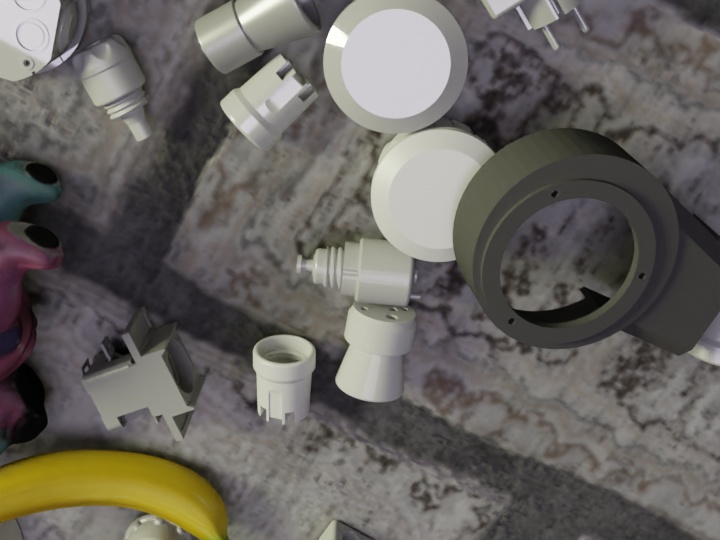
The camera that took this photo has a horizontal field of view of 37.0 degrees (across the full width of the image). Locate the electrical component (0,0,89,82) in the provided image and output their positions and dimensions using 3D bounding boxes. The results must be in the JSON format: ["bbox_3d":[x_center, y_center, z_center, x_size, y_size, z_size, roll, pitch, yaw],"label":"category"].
[{"bbox_3d":[-0.198,-0.147,0.605,0.080,0.051,0.080,0,111,1],"label":"electrical component"}]

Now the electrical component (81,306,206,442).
[{"bbox_3d":[-0.141,0.071,0.695,0.064,0.042,0.081,-19,109,11],"label":"electrical component"}]

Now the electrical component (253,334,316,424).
[{"bbox_3d":[-0.049,0.071,0.696,0.040,0.040,0.046,3,116,-1],"label":"electrical component"}]

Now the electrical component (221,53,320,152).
[{"bbox_3d":[-0.052,-0.099,0.630,0.046,0.040,0.040,-42,105,9],"label":"electrical component"}]

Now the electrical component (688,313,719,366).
[{"bbox_3d":[0.231,0.034,0.679,0.040,0.040,0.046,12,106,-4],"label":"electrical component"}]

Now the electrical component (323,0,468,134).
[{"bbox_3d":[0.020,-0.122,0.614,0.080,0.051,0.080,0,111,0],"label":"electrical component"}]

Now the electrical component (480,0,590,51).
[{"bbox_3d":[0.101,-0.160,0.600,0.066,0.047,0.076,-31,108,12],"label":"electrical component"}]

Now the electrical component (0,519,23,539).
[{"bbox_3d":[-0.294,0.204,0.737,0.108,0.060,0.108,0,111,0],"label":"electrical component"}]

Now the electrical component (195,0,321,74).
[{"bbox_3d":[-0.061,-0.140,0.613,0.065,0.044,0.044,-25,109,15],"label":"electrical component"}]

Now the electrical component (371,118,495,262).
[{"bbox_3d":[0.047,-0.049,0.642,0.080,0.051,0.080,0,111,0],"label":"electrical component"}]

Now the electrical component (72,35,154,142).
[{"bbox_3d":[-0.141,-0.105,0.631,0.035,0.035,0.061,-23,112,9],"label":"electrical component"}]

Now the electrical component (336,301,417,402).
[{"bbox_3d":[0.011,0.050,0.684,0.045,0.045,0.055,9,111,-3],"label":"electrical component"}]

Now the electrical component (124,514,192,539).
[{"bbox_3d":[-0.142,0.200,0.734,0.048,0.062,0.048,0,112,0],"label":"electrical component"}]

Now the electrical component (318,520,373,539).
[{"bbox_3d":[-0.012,0.228,0.752,0.066,0.047,0.076,31,108,-11],"label":"electrical component"}]

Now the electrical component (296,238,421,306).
[{"bbox_3d":[0.000,0.000,0.667,0.078,0.040,0.040,5,111,-1],"label":"electrical component"}]
